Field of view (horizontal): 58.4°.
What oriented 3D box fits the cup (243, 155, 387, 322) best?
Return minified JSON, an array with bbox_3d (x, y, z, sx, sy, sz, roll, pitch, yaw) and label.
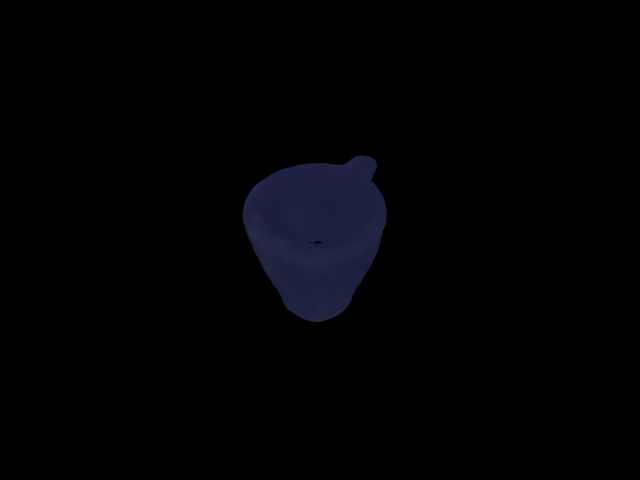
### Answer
[{"bbox_3d":[0.004,0.001,0.400,0.091,0.095,0.118,24,50,22],"label":"cup"}]
